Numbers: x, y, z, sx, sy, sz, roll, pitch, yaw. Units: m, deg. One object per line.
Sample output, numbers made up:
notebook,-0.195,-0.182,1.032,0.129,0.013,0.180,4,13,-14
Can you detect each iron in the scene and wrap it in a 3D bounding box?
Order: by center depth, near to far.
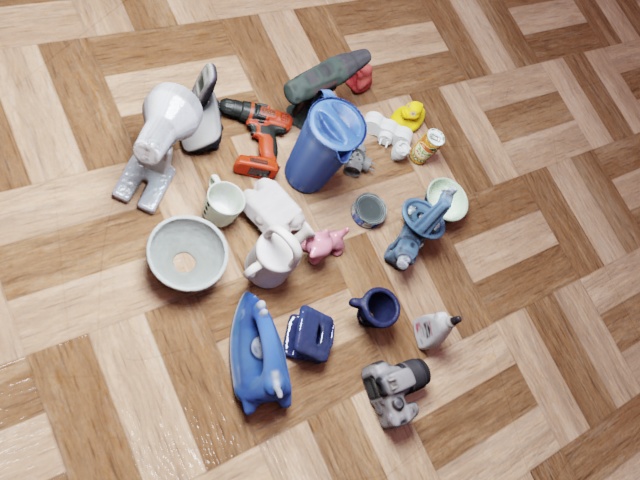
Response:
iron,-0.116,0.209,1.147,0.119,0.141,0.258,-5,71,-23

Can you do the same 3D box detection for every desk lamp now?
desk lamp,-0.335,-0.192,1.184,0.118,0.213,0.203,23,63,-11

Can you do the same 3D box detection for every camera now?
camera,0.181,0.320,1.241,0.137,0.100,0.143,-14,75,-25

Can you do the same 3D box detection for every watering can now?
watering can,-0.086,0.022,1.205,0.101,0.193,0.173,32,61,-6

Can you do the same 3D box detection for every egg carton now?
egg carton,-0.110,-0.066,1.303,0.150,0.069,0.107,47,61,2

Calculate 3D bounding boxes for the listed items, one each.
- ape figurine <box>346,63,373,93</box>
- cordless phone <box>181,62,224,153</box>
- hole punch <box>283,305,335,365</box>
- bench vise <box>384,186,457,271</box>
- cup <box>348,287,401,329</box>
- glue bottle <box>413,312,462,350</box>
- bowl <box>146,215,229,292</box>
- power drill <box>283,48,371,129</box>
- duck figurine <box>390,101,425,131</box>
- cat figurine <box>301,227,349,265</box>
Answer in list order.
ape figurine,0.110,-0.439,1.528,0.076,0.092,0.078,13,65,-16
cordless phone,-0.258,-0.291,1.271,0.094,0.184,0.147,-8,72,-24
hole punch,-0.016,0.201,1.218,0.101,0.091,0.108,16,64,-14
bench vise,0.249,-0.025,1.339,0.122,0.219,0.207,15,64,-15
cup,0.108,0.159,1.281,0.118,0.094,0.091,13,65,-16
glue bottle,0.267,0.195,1.284,0.037,0.173,0.078,-6,71,-23
bowl,-0.278,0.037,1.193,0.168,0.074,0.167,8,66,-18
power drill,0.002,-0.365,1.389,0.230,0.208,0.075,-31,82,-28
duck figurine,0.248,-0.342,1.545,0.105,0.086,0.077,-22,78,-27
cat figurine,0.012,0.005,1.294,0.128,0.117,0.067,-25,79,-27
